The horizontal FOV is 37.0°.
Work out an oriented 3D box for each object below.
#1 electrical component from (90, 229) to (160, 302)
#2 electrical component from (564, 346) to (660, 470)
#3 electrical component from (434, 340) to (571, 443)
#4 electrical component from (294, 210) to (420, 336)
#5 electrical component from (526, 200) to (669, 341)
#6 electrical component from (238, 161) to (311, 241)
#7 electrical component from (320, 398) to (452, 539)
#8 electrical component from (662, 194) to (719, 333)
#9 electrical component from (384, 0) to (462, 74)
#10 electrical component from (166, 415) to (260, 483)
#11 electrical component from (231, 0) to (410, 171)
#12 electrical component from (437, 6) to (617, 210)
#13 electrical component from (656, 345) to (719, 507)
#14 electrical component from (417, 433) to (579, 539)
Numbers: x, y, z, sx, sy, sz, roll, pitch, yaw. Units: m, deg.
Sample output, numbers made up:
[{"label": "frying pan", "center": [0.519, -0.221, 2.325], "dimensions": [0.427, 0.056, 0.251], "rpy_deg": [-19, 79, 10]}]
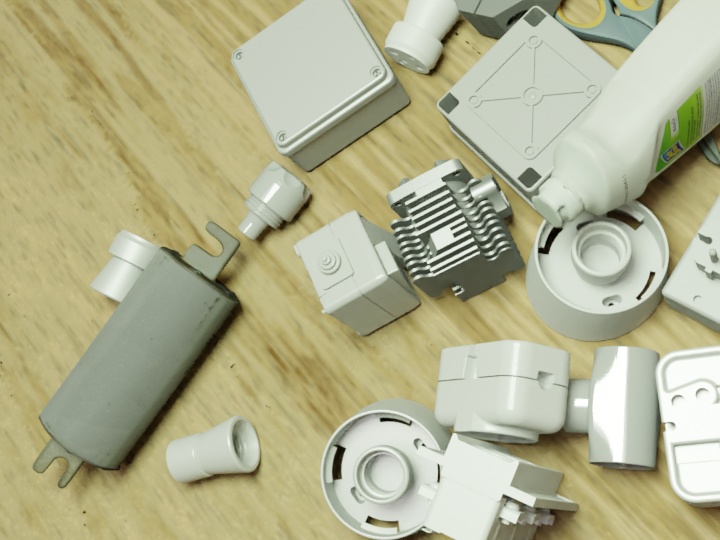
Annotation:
[{"label": "electrical component", "center": [-0.193, -0.001, 0.900], "dimensions": [0.045, 0.045, 0.055], "rpy_deg": [24, 84, 26]}, {"label": "electrical component", "center": [0.160, 0.092, 0.726], "dimensions": [0.079, 0.044, 0.077], "rpy_deg": [0, 75, 22]}, {"label": "electrical component", "center": [0.095, 0.084, 0.730], "dimensions": [0.095, 0.054, 0.059], "rpy_deg": [-16, 63, 59]}, {"label": "electrical component", "center": [0.000, 0.000, 0.790], "dimensions": [0.061, 0.096, 0.061], "rpy_deg": [-30, 66, 11]}, {"label": "electrical component", "center": [0.166, -0.004, 0.755], "dimensions": [0.099, 0.064, 0.099], "rpy_deg": [-3, 70, 8]}, {"label": "electrical component", "center": [-0.073, -0.053, 0.866], "dimensions": [0.043, 0.043, 0.062], "rpy_deg": [40, 93, 27]}, {"label": "electrical component", "center": [0.021, 0.143, 0.772], "dimensions": [0.099, 0.064, 0.099], "rpy_deg": [-1, 85, 13]}, {"label": "electrical component", "center": [0.239, -0.010, 0.706], "dimensions": [0.047, 0.076, 0.083], "rpy_deg": [30, 88, 27]}, {"label": "electrical component", "center": [0.050, -0.191, 0.856], "dimensions": [0.045, 0.045, 0.055], "rpy_deg": [26, 86, 27]}, {"label": "electrical component", "center": [-0.116, 0.141, 0.828], "dimensions": [0.065, 0.044, 0.044], "rpy_deg": [-19, 68, 22]}, {"label": "electrical component", "center": [-0.033, -0.156, 0.873], "dimensions": [0.109, 0.056, 0.108], "rpy_deg": [-33, 65, 10]}, {"label": "electrical component", "center": [0.133, -0.118, 0.793], "dimensions": [0.109, 0.056, 0.108], "rpy_deg": [-45, 64, 5]}, {"label": "electrical component", "center": [0.224, 0.102, 0.688], "dimensions": [0.054, 0.059, 0.095], "rpy_deg": [-10, 71, 20]}, {"label": "electrical component", "center": [0.087, 0.148, 0.697], "dimensions": [0.079, 0.121, 0.063], "rpy_deg": [21, 86, 26]}]
